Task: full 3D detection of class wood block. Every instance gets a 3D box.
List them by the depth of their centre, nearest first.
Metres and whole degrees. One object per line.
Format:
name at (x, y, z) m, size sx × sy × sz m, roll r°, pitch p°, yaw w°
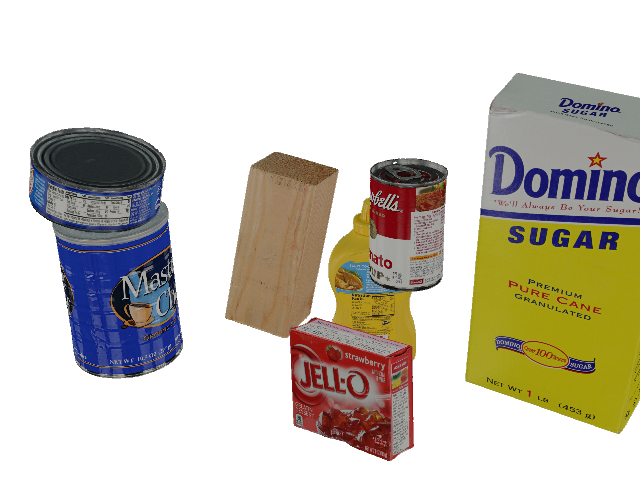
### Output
wood block at (-0.050, 0.004, 1.351) m, size 0.090 × 0.206 × 0.090 m, roll 17°, pitch 22°, yaw 14°

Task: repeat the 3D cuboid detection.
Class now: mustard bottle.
mustard bottle at (0.057, 0.045, 1.160) m, size 0.096 × 0.192 × 0.058 m, roll 0°, pitch 25°, yaw 4°

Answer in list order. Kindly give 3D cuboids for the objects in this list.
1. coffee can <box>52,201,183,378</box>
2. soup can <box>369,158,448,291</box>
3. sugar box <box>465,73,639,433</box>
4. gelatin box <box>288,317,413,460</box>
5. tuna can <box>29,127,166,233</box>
coffee can at (-0.184, 0.040, 0.981) m, size 0.103 × 0.140 × 0.103 m, roll -2°, pitch 25°, yaw 1°
soup can at (0.077, -0.014, 0.945) m, size 0.068 × 0.102 × 0.068 m, roll 0°, pitch 23°, yaw 0°
sugar box at (0.128, 0.010, 0.548) m, size 0.093 × 0.176 × 0.048 m, roll 16°, pitch 39°, yaw 25°
gelatin box at (0.019, 0.098, 0.712) m, size 0.089 × 0.073 × 0.030 m, roll 13°, pitch 22°, yaw 40°
tuna can at (-0.144, -0.039, 0.688) m, size 0.086 × 0.034 × 0.086 m, roll 9°, pitch 29°, yaw -5°
